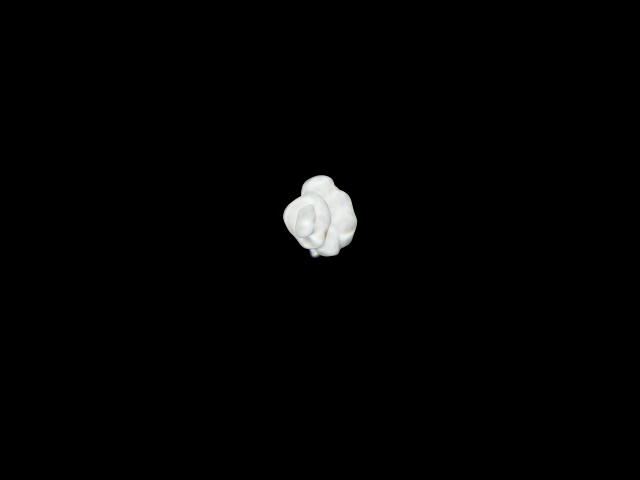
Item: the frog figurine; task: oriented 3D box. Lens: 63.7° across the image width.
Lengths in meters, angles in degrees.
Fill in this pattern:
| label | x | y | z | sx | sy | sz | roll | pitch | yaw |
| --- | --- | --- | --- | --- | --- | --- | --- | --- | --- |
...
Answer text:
| label | x | y | z | sx | sy | sz | roll | pitch | yaw |
| --- | --- | --- | --- | --- | --- | --- | --- | --- | --- |
| frog figurine | 0.003 | -0.043 | 0.850 | 0.123 | 0.139 | 0.158 | 0 | -11 | 0 |
